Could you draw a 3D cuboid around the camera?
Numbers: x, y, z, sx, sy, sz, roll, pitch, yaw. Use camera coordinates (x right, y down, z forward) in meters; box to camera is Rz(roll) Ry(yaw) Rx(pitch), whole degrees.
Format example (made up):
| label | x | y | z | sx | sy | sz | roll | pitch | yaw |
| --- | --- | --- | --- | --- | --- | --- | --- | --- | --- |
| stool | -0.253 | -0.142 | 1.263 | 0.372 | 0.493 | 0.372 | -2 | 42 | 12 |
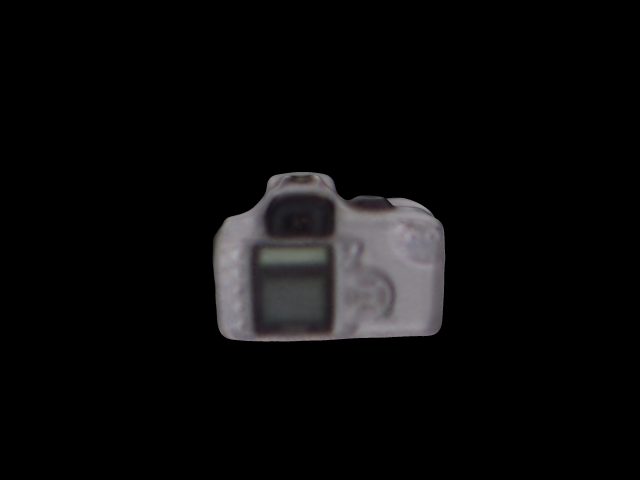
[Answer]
| label | x | y | z | sx | sy | sz | roll | pitch | yaw |
| --- | --- | --- | --- | --- | --- | --- | --- | --- | --- |
| camera | 0.004 | 0.001 | 0.400 | 0.143 | 0.101 | 0.136 | -1 | 11 | -3 |
